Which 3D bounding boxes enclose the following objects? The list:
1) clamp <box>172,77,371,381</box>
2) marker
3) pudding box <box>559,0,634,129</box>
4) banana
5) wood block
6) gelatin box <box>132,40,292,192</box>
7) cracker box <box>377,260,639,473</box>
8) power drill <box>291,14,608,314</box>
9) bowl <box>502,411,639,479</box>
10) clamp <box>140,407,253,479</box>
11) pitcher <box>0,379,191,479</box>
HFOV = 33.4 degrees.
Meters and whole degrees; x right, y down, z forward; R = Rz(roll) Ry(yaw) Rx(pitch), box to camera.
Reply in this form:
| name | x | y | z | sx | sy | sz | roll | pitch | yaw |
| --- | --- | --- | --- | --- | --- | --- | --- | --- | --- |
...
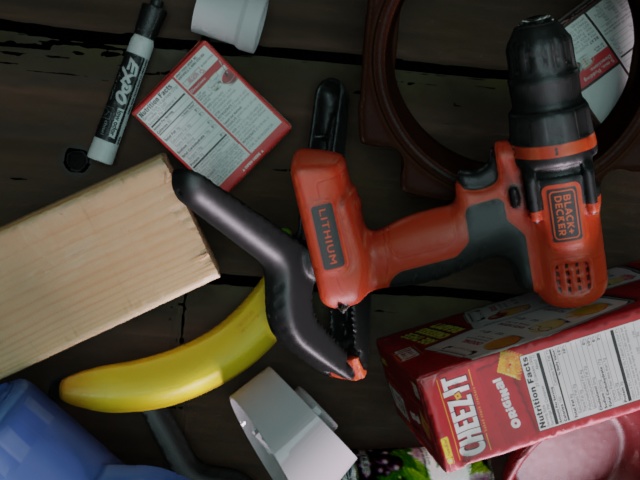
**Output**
| name | x | y | z | sx | sy | sz | roll | pitch | yaw |
| --- | --- | --- | --- | --- | --- | --- | --- | --- | --- |
| clamp | -0.005 | 0.001 | 0.743 | 0.164 | 0.036 | 0.210 | -44 | 121 | -35 |
| marker | -0.135 | -0.112 | 0.751 | 0.020 | 0.020 | 0.121 | 20 | 93 | -7 |
| pudding box | 0.221 | -0.125 | 0.775 | 0.090 | 0.039 | 0.113 | -37 | 99 | -1 |
| banana | -0.085 | 0.073 | 0.753 | 0.197 | 0.037 | 0.069 | -36 | 92 | -15 |
| wood block | -0.180 | 0.024 | 0.723 | 0.206 | 0.090 | 0.091 | -25 | 98 | -3 |
| gelatin box | -0.076 | -0.085 | 0.754 | 0.089 | 0.030 | 0.073 | 44 | 91 | -8 |
| cracker box | 0.159 | 0.079 | 0.723 | 0.213 | 0.164 | 0.072 | -17 | 94 | -4 |
| power drill | 0.080 | -0.036 | 0.670 | 0.188 | 0.057 | 0.184 | -9 | 104 | 11 |
| bowl | 0.193 | 0.172 | 0.775 | 0.162 | 0.055 | 0.162 | -5 | 114 | -13 |
| clamp | -0.104 | 0.197 | 0.772 | 0.171 | 0.039 | 0.120 | 40 | 97 | -1 |
| pitcher | -0.139 | 0.201 | 0.682 | 0.149 | 0.145 | 0.242 | -46 | 103 | -18 |
